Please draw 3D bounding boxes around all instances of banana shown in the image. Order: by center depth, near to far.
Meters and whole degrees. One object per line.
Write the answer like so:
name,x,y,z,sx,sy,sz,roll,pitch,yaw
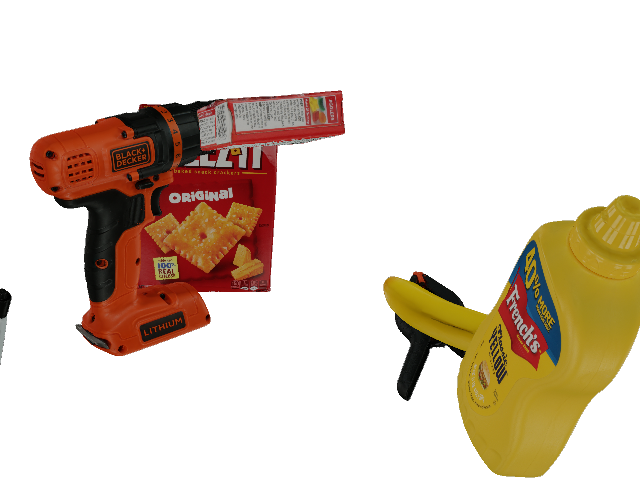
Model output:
banana,0.126,0.072,0.941,0.198,0.037,0.069,17,14,32

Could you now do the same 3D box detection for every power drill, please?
power drill,-0.135,-0.014,0.857,0.184,0.188,0.057,-18,25,-34

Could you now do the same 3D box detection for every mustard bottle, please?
mustard bottle,0.134,0.046,0.597,0.058,0.096,0.192,6,-43,-12

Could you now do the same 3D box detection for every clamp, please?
clamp,0.137,0.102,1.161,0.120,0.171,0.039,3,-44,-5

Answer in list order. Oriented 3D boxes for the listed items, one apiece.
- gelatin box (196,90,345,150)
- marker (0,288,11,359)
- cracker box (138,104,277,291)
gelatin box,-0.033,-0.076,0.675,0.073,0.030,0.089,-6,4,-18
marker,-0.318,0.096,1.043,0.020,0.121,0.020,14,33,-9
cracker box,-0.135,-0.046,1.255,0.164,0.214,0.072,2,22,-6
